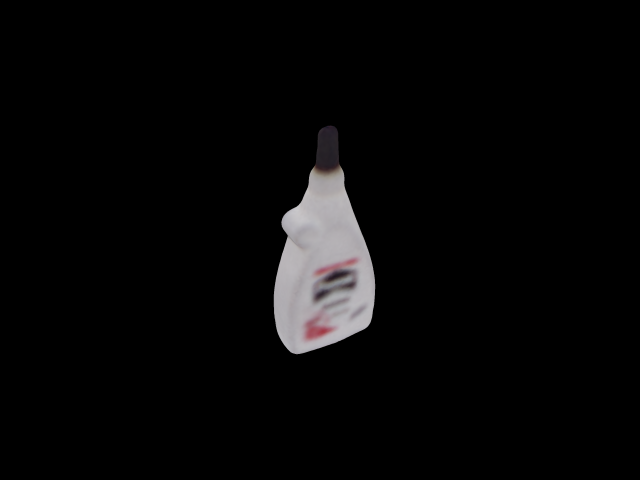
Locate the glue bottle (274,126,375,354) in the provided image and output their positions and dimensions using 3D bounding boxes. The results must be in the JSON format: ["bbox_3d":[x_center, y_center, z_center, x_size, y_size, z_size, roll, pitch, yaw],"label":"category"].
[{"bbox_3d":[0.004,0.001,0.400,0.078,0.173,0.037,-20,40,-25],"label":"glue bottle"}]
